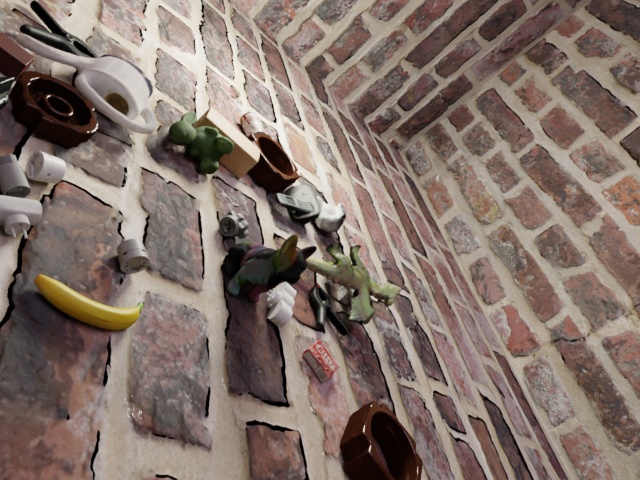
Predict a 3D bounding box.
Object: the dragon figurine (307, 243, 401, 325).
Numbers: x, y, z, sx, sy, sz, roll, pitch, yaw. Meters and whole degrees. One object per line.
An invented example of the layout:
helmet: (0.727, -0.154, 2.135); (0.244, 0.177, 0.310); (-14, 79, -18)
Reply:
dragon figurine: (0.089, 0.141, 1.565); (0.410, 0.120, 0.247); (3, 50, -40)

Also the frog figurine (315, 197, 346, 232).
frog figurine: (0.006, -0.094, 1.871); (0.159, 0.120, 0.141); (8, 44, -8)

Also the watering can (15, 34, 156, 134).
watering can: (-0.539, -0.397, 1.260); (0.343, 0.103, 0.229); (40, 24, -25)
